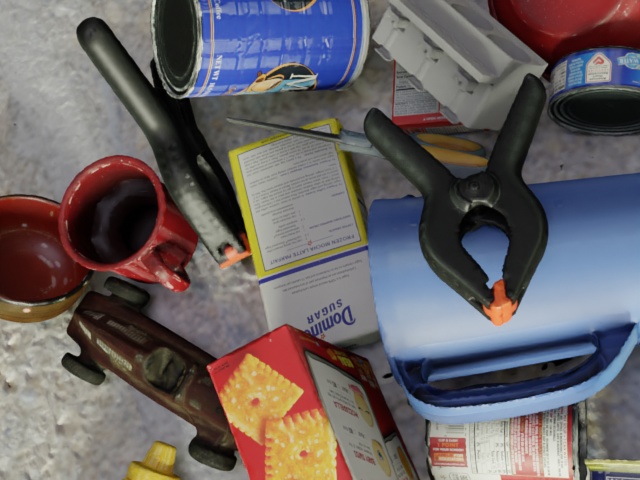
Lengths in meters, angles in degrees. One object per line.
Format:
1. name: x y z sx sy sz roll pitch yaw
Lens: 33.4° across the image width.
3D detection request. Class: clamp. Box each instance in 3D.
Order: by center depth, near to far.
1. clamp: 0.106 -0.032 0.671 0.120 0.039 0.171 -22 62 7
2. clamp: -0.115 -0.077 0.836 0.036 0.164 0.210 -28 78 13

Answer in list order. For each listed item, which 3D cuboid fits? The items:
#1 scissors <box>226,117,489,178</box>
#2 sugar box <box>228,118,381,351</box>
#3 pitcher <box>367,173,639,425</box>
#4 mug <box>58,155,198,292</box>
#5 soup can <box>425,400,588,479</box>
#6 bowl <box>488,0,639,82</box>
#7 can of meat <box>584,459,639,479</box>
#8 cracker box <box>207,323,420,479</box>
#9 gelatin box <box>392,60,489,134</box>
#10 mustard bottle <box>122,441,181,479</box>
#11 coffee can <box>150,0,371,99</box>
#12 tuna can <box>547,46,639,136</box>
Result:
1. scissors: 0.039 -0.076 0.807 0.202 0.096 0.016 17 111 21
2. sugar box: -0.006 0.001 0.825 0.093 0.048 0.176 -17 74 11
3. pitcher: 0.158 0.029 0.716 0.243 0.145 0.149 -9 93 14
4. mug: -0.141 -0.004 0.853 0.093 0.081 0.117 -45 66 3
5. soup can: 0.128 0.136 0.730 0.102 0.068 0.068 -2 75 19
6. bowl: 0.188 -0.192 0.775 0.162 0.055 0.162 4 97 30
7. can of meat: 0.199 0.183 0.675 0.057 0.102 0.084 -1 77 17
8. cracker box: 0.019 0.174 0.705 0.072 0.164 0.214 -28 68 12
9. gelatin box: 0.096 -0.128 0.834 0.073 0.030 0.089 -2 75 20
10. mustard bottle: -0.150 0.244 0.801 0.096 0.058 0.191 17 82 22
11. coffee can: -0.047 -0.163 0.816 0.140 0.103 0.103 -7 67 -27
12. tuna can: 0.206 -0.105 0.759 0.086 0.086 0.034 2 74 19
